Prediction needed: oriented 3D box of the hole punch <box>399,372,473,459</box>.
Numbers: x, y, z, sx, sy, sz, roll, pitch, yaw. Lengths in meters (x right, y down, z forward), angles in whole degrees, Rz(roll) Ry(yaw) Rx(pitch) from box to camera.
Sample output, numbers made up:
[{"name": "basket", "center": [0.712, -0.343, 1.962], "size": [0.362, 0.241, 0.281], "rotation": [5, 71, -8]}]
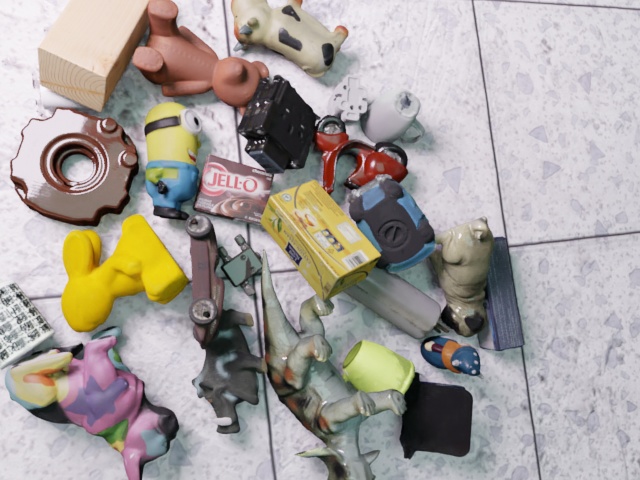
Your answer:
[{"name": "hole punch", "center": [0.198, 0.299, 0.919], "size": [0.116, 0.092, 0.142], "rotation": [5, 84, 13]}]

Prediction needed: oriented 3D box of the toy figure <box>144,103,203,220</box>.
[{"name": "toy figure", "center": [-0.228, -0.121, 0.821], "size": [0.089, 0.082, 0.180], "rotation": [8, 84, -18]}]

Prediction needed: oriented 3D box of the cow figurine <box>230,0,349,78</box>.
[{"name": "cow figurine", "center": [-0.062, -0.344, 0.900], "size": [0.195, 0.085, 0.127], "rotation": [31, 70, -13]}]

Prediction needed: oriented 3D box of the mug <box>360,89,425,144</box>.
[{"name": "mug", "center": [0.135, -0.209, 0.933], "size": [0.109, 0.107, 0.081], "rotation": [39, 75, -8]}]

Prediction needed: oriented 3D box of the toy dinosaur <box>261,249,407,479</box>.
[{"name": "toy dinosaur", "center": [-0.014, 0.221, 0.828], "size": [0.405, 0.192, 0.131], "rotation": [56, 29, 12]}]

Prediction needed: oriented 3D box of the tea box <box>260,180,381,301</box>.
[{"name": "tea box", "center": [-0.002, -0.002, 0.825], "size": [0.098, 0.068, 0.170], "rotation": [-23, 63, -36]}]

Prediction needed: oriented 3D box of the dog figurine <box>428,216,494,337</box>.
[{"name": "dog figurine", "center": [0.257, 0.068, 0.913], "size": [0.121, 0.172, 0.190], "rotation": [-20, 83, -8]}]

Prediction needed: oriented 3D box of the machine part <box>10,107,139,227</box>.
[{"name": "machine part", "center": [-0.358, -0.107, 0.790], "size": [0.179, 0.056, 0.179], "rotation": [2, 84, -16]}]

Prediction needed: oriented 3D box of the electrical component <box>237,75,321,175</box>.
[{"name": "electrical component", "center": [-0.065, -0.173, 0.850], "size": [0.114, 0.058, 0.134], "rotation": [37, 62, -43]}]

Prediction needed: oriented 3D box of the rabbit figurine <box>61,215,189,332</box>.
[{"name": "rabbit figurine", "center": [-0.295, 0.053, 0.761], "size": [0.173, 0.122, 0.162], "rotation": [-39, 100, -8]}]

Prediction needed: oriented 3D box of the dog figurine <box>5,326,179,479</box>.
[{"name": "dog figurine", "center": [-0.306, 0.243, 0.744], "size": [0.191, 0.108, 0.219], "rotation": [-18, 93, -20]}]

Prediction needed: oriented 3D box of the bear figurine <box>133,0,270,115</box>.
[{"name": "bear figurine", "center": [-0.174, -0.266, 0.831], "size": [0.196, 0.132, 0.120], "rotation": [17, 81, -9]}]

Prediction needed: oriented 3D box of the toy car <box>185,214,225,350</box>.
[{"name": "toy car", "center": [-0.166, 0.057, 0.782], "size": [0.053, 0.089, 0.202], "rotation": [-4, 58, -14]}]

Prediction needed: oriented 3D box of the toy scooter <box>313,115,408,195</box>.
[{"name": "toy scooter", "center": [0.057, -0.118, 0.916], "size": [0.184, 0.075, 0.135], "rotation": [24, 79, -12]}]

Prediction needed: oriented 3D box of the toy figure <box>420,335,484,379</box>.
[{"name": "toy figure", "center": [0.219, 0.191, 0.891], "size": [0.064, 0.154, 0.057], "rotation": [0, 87, -17]}]

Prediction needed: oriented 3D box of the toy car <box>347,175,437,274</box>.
[{"name": "toy car", "center": [0.110, -0.033, 0.872], "size": [0.109, 0.103, 0.161], "rotation": [-33, 107, 11]}]

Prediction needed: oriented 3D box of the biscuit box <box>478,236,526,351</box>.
[{"name": "biscuit box", "center": [0.317, 0.096, 0.983], "size": [0.063, 0.059, 0.202], "rotation": [-7, 87, -18]}]

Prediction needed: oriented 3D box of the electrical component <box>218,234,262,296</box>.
[{"name": "electrical component", "center": [-0.123, 0.042, 0.867], "size": [0.063, 0.021, 0.094], "rotation": [-35, 95, -19]}]

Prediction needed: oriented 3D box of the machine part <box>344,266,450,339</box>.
[{"name": "machine part", "center": [0.117, 0.094, 0.908], "size": [0.243, 0.079, 0.079], "rotation": [33, 75, -12]}]

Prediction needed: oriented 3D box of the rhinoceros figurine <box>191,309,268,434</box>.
[{"name": "rhinoceros figurine", "center": [-0.140, 0.195, 0.817], "size": [0.112, 0.073, 0.190], "rotation": [-8, 86, -20]}]
